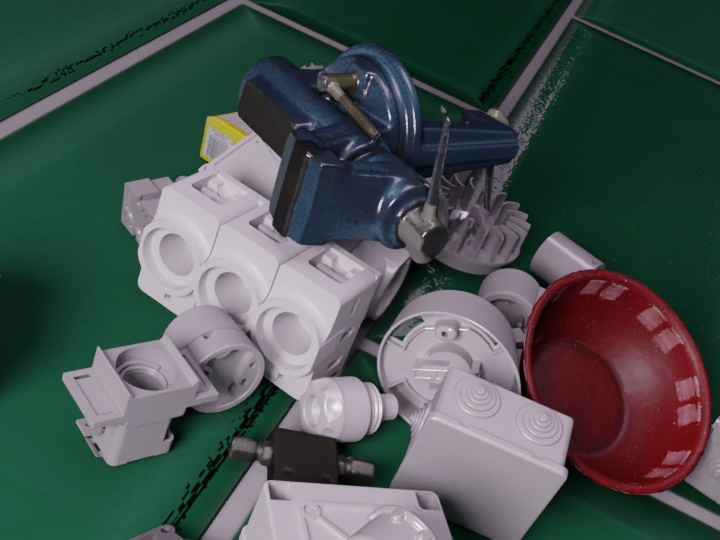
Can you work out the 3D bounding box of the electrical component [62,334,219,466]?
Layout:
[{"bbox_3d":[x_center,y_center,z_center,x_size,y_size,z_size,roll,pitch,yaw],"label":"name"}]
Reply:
[{"bbox_3d":[-0.130,0.077,0.630,0.081,0.063,0.042,-9,45,-39],"label":"electrical component"}]

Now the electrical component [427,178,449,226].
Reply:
[{"bbox_3d":[0.029,-0.046,0.891,0.080,0.080,0.051,35,40,19],"label":"electrical component"}]

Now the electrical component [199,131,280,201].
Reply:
[{"bbox_3d":[-0.076,-0.060,0.840,0.096,0.062,0.061,54,0,28],"label":"electrical component"}]

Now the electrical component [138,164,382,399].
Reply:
[{"bbox_3d":[-0.074,0.008,0.739,0.150,0.089,0.062,33,34,16],"label":"electrical component"}]

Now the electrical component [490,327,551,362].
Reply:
[{"bbox_3d":[0.118,0.068,0.809,0.055,0.048,0.066,-6,42,-25],"label":"electrical component"}]

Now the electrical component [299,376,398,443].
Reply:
[{"bbox_3d":[-0.005,0.091,0.704,0.062,0.043,0.043,1,38,-32],"label":"electrical component"}]

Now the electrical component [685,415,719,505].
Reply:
[{"bbox_3d":[0.285,0.136,0.795,0.061,0.061,0.096,35,34,19],"label":"electrical component"}]

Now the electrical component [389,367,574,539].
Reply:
[{"bbox_3d":[0.076,0.115,0.667,0.100,0.099,0.048,23,45,2],"label":"electrical component"}]

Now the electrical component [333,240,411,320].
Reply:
[{"bbox_3d":[0.000,0.000,0.829,0.059,0.053,0.095,30,33,12],"label":"electrical component"}]

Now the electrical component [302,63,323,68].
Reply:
[{"bbox_3d":[-0.044,-0.185,1.089,0.040,0.040,0.046,8,29,-21],"label":"electrical component"}]

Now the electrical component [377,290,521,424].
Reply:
[{"bbox_3d":[0.061,0.065,0.733,0.099,0.099,0.064,23,26,1],"label":"electrical component"}]

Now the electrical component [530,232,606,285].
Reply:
[{"bbox_3d":[0.195,0.007,0.946,0.081,0.043,0.043,39,36,24],"label":"electrical component"}]

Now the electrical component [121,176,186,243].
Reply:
[{"bbox_3d":[-0.145,-0.045,0.817,0.055,0.048,0.066,-17,48,-35],"label":"electrical component"}]

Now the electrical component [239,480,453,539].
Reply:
[{"bbox_3d":[-0.002,0.172,0.575,0.109,0.056,0.108,8,35,-21],"label":"electrical component"}]

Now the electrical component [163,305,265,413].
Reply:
[{"bbox_3d":[-0.096,0.056,0.692,0.055,0.055,0.047,-4,37,-35],"label":"electrical component"}]

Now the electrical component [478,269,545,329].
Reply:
[{"bbox_3d":[0.161,0.040,0.868,0.138,0.052,0.073,25,32,2],"label":"electrical component"}]

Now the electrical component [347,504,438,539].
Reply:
[{"bbox_3d":[0.007,0.147,0.521,0.048,0.048,0.062,38,42,23],"label":"electrical component"}]
